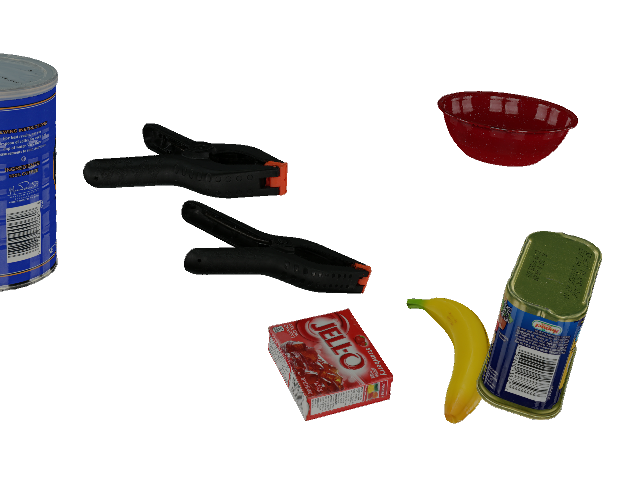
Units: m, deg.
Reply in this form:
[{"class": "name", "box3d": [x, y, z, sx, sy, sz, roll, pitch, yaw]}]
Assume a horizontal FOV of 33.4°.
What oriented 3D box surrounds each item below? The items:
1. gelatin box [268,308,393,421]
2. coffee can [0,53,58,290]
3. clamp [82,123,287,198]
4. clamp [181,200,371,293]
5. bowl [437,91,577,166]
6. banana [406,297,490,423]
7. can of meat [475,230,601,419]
[{"class": "gelatin box", "box3d": [0.006, 0.097, 0.852, 0.073, 0.030, 0.089, -11, 39, -19]}, {"class": "coffee can", "box3d": [-0.232, -0.049, 0.731, 0.103, 0.140, 0.103, 5, 22, -2]}, {"class": "clamp", "box3d": [-0.115, -0.062, 0.923, 0.172, 0.039, 0.120, 12, 34, 26]}, {"class": "clamp", "box3d": [-0.049, 0.019, 1.098, 0.210, 0.036, 0.164, 17, 19, -7]}, {"class": "bowl", "box3d": [0.213, -0.126, 1.238, 0.162, 0.055, 0.162, 4, 23, -2]}, {"class": "banana", "box3d": [0.143, 0.115, 1.109, 0.069, 0.037, 0.198, -24, 31, 7]}, {"class": "can of meat", "box3d": [0.145, 0.052, 0.704, 0.057, 0.084, 0.102, 17, 35, 13]}]
